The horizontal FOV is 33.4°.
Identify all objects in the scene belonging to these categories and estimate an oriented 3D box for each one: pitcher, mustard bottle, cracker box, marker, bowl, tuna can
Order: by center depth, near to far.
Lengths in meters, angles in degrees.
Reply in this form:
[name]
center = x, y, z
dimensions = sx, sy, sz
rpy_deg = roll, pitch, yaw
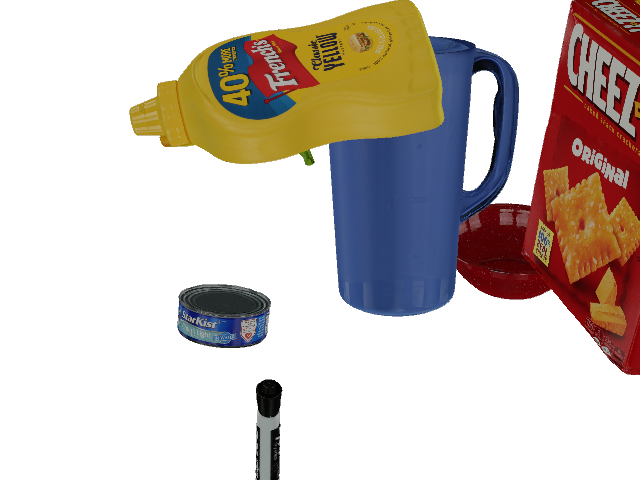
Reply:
[mustard bottle]
center = -0.025, -0.094, 0.671
dimensions = 0.191, 0.096, 0.058
rpy_deg = -12, -38, 1
[cracker box]
center = 0.217, -0.040, 0.740
dimensions = 0.072, 0.214, 0.164
rpy_deg = -7, 34, -16
[marker]
center = -0.039, 0.148, 0.798
dimensions = 0.020, 0.121, 0.020
rpy_deg = 2, 40, -2
[pitcher]
center = 0.080, -0.061, 0.956
dimensions = 0.149, 0.243, 0.144
rpy_deg = 14, 23, 40
[tuna can]
center = -0.090, 0.070, 0.993
dimensions = 0.086, 0.034, 0.086
rpy_deg = 6, 15, -2
[bowl]
center = 0.209, 0.018, 1.166
dimensions = 0.162, 0.055, 0.162
rpy_deg = -1, 29, 0

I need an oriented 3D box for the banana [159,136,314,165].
[banana]
center = -0.095, -0.133, 1.299
dimensions = 0.198, 0.037, 0.069
rpy_deg = 7, 40, 15
